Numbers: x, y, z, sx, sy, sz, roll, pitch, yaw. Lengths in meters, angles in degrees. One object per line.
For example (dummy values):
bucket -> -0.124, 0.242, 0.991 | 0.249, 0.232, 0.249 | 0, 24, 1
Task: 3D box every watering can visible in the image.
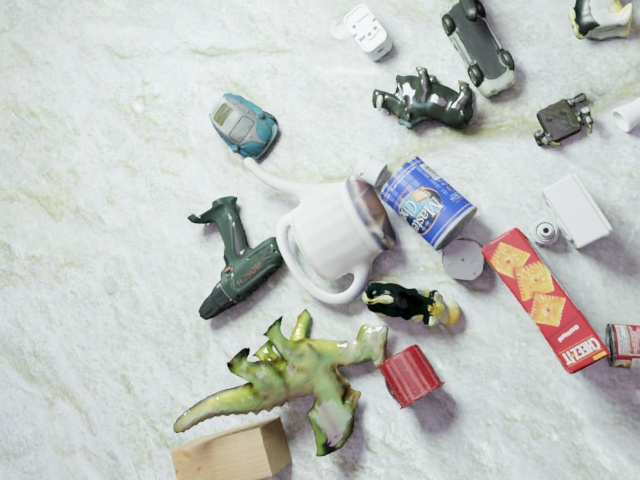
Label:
watering can -> 0.003, -0.049, 0.976 | 0.222, 0.349, 0.104 | -30, -6, 18

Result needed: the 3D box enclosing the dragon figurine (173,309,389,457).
dragon figurine -> -0.043, 0.282, 0.938 | 0.412, 0.245, 0.121 | -43, -14, -5
